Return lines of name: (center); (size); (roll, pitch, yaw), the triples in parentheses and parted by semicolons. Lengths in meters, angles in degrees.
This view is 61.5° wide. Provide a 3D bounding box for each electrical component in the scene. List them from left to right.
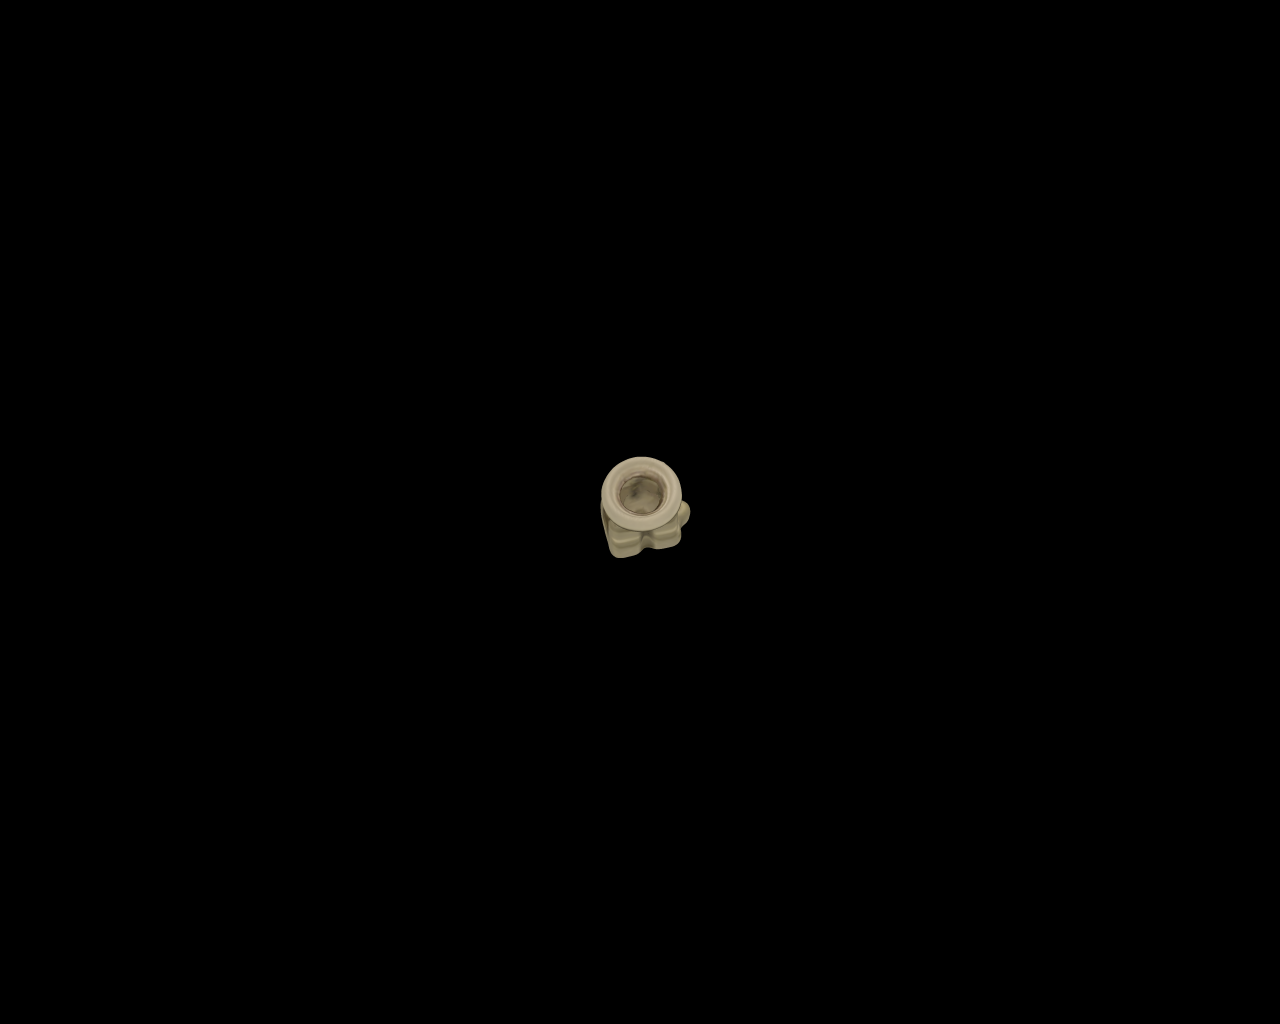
electrical component: (0.001, -0.003, 0.650); (0.066, 0.048, 0.055); (-14, -26, -7)
